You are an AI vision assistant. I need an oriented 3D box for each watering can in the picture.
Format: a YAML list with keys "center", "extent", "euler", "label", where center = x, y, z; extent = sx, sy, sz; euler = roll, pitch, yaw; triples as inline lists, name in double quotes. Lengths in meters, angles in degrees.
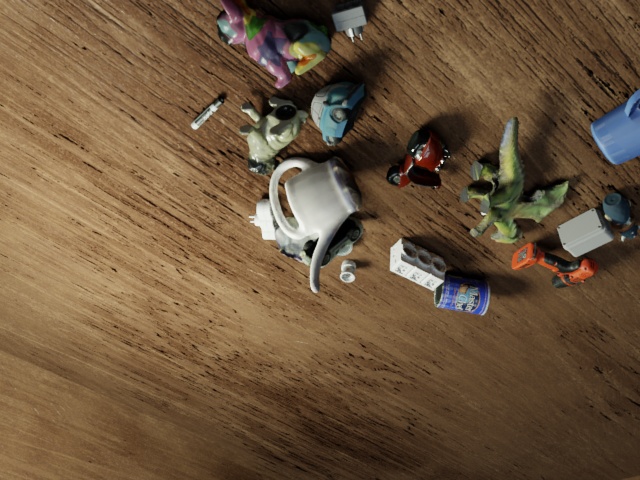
- center: [0.004, -0.064, 1.282]
  extent: [0.223, 0.352, 0.103]
  euler: [-26, 164, 11]
  label: "watering can"

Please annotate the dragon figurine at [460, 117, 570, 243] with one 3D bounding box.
- center: [0.496, -0.123, 1.271]
  extent: [0.243, 0.125, 0.400]
  euler: [-1, 138, -13]
  label: "dragon figurine"

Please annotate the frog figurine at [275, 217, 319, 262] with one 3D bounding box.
- center: [-0.045, -0.027, 1.455]
  extent: [0.136, 0.124, 0.159]
  euler: [31, 96, -32]
  label: "frog figurine"
